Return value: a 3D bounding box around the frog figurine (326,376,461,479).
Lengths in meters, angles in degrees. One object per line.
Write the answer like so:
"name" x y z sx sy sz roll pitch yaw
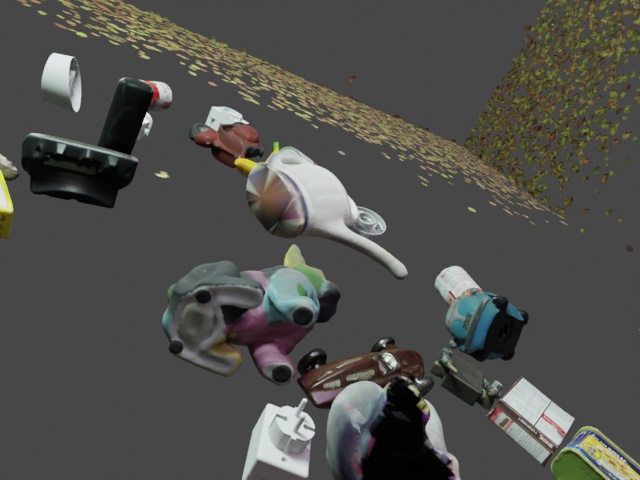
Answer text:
"frog figurine" 0.066 0.201 0.505 0.138 0.123 0.157 43 -11 10

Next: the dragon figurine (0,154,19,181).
"dragon figurine" -0.538 -0.246 0.611 0.409 0.240 0.124 20 17 -12

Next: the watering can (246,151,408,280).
"watering can" 0.003 -0.048 0.945 0.225 0.102 0.352 -10 52 -50
